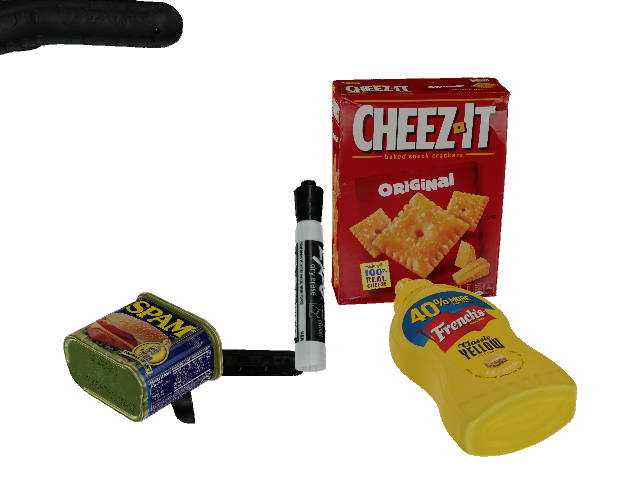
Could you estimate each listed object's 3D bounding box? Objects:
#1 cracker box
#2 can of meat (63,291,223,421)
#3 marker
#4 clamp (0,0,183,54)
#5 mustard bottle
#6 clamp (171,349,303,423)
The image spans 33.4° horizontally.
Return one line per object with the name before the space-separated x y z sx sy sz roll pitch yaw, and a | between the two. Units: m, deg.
cracker box | 0.094 -0.047 1.045 0.164 0.214 0.072 -2 21 -6
can of meat | -0.144 0.093 0.861 0.102 0.057 0.083 22 35 35
marker | -0.007 0.020 0.660 0.020 0.121 0.020 -1 -19 0
clamp | -0.170 -0.134 0.621 0.171 0.039 0.120 -4 22 -10
mustard bottle | 0.108 0.085 0.833 0.096 0.058 0.192 -17 34 -17
clamp | -0.144 0.131 1.085 0.210 0.036 0.164 9 18 34
